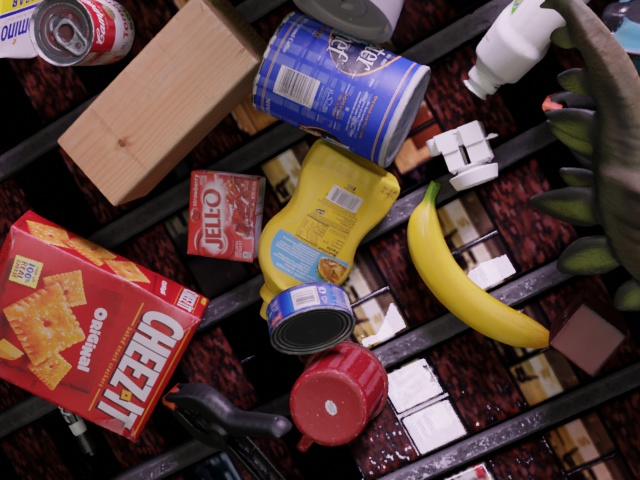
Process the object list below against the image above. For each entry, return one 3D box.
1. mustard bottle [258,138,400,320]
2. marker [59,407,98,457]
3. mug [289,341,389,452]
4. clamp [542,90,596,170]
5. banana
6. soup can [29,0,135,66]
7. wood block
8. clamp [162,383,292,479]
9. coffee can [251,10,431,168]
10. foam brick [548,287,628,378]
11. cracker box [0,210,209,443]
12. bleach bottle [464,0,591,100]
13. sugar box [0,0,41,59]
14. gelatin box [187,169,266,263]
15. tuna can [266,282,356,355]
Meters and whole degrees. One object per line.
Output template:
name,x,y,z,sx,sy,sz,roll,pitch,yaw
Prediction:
mustard bottle,-0.007,0.001,1.064,0.096,0.058,0.192,27,107,-13
marker,-0.282,0.187,1.192,0.020,0.020,0.121,-27,93,17
mug,0.010,0.167,1.079,0.093,0.081,0.117,37,106,5
clamp,0.303,-0.080,0.982,0.210,0.036,0.165,16,106,10
banana,0.143,0.039,1.045,0.070,0.037,0.198,-37,90,20
soup can,-0.234,-0.208,1.063,0.068,0.102,0.068,3,101,14
wood block,-0.149,-0.139,1.061,0.206,0.090,0.091,-42,89,17
clamp,-0.092,0.207,1.119,0.172,0.039,0.120,20,127,35
coffee can,0.020,-0.143,1.009,0.140,0.102,0.103,25,105,9
foam brick,0.252,0.085,1.004,0.051,0.078,0.053,37,105,6
cracker box,-0.249,0.092,1.117,0.213,0.072,0.164,27,106,-5
bleach bottle,0.220,-0.231,0.953,0.068,0.102,0.251,38,113,-3
sugar box,-0.310,-0.273,1.076,0.048,0.093,0.176,12,104,12
gelatin box,-0.097,-0.025,1.099,0.073,0.030,0.089,8,102,13
tuna can,-0.010,0.078,1.054,0.086,0.086,0.034,-27,54,17
